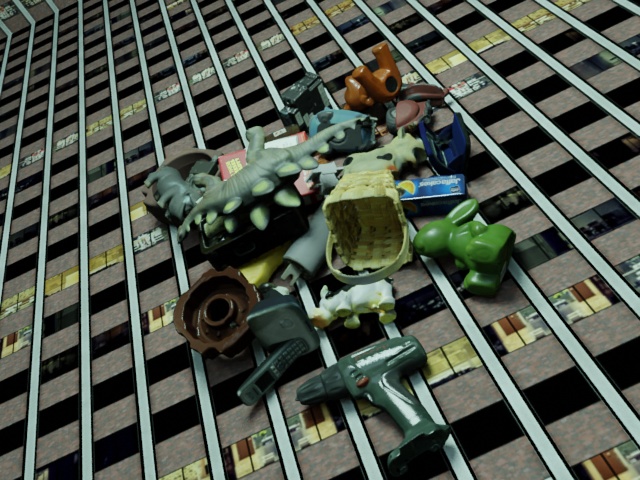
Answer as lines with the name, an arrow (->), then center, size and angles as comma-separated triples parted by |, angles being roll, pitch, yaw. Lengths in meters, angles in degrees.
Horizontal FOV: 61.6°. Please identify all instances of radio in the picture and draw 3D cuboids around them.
radio -> -0.140, -0.031, 1.122 | 0.230, 0.073, 0.131 | -28, 38, 7

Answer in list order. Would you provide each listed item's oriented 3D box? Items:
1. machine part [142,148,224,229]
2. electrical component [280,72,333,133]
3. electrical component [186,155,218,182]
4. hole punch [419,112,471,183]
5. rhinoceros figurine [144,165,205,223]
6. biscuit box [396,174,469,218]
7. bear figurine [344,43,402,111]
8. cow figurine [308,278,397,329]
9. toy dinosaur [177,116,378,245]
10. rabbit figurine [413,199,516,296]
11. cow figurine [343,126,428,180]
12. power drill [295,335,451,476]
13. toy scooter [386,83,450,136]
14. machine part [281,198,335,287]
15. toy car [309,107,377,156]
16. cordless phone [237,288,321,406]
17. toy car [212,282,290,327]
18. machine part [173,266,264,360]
machine part -> -0.326, -0.131, 1.350 | 0.202, 0.087, 0.201 | 10, 57, 30
electrical component -> -0.041, -0.347, 1.386 | 0.058, 0.114, 0.134 | 29, 66, 39
electrical component -> -0.280, -0.167, 1.288 | 0.063, 0.021, 0.094 | 10, 58, 29
hole punch -> 0.262, -0.190, 1.134 | 0.092, 0.115, 0.142 | -12, 51, 4
rhinoceros figurine -> -0.315, -0.098, 1.220 | 0.112, 0.073, 0.190 | -38, 58, -17
biscuit box -> 0.202, -0.088, 1.113 | 0.203, 0.062, 0.059 | -5, 52, 19
bear figurine -> 0.109, -0.384, 1.316 | 0.120, 0.131, 0.196 | -50, 28, -13
cow figurine -> 0.058, 0.112, 1.008 | 0.167, 0.068, 0.098 | -10, 45, 11
toy dinosaur -> -0.105, -0.128, 1.073 | 0.471, 0.105, 0.199 | -38, 45, 7
rabbit figurine -> 0.260, -0.003, 0.982 | 0.170, 0.121, 0.159 | 15, 53, 28
cow figurine -> 0.145, -0.175, 1.197 | 0.195, 0.085, 0.127 | -14, 55, 12
power drill -> 0.094, 0.269, 0.869 | 0.232, 0.085, 0.207 | -29, 40, -6
toy scooter -> 0.235, -0.319, 1.278 | 0.135, 0.075, 0.184 | -1, 49, 24
machine part -> -0.002, -0.003, 1.120 | 0.079, 0.079, 0.243 | 18, 61, 33
toy car -> 0.059, -0.271, 1.296 | 0.162, 0.109, 0.103 | 0, 35, 12
cordless phone -> -0.097, 0.192, 0.952 | 0.089, 0.146, 0.184 | 22, 61, 42
toy car -> -0.155, 0.139, 1.084 | 0.202, 0.056, 0.073 | -13, 56, 14
machine part -> -0.188, 0.140, 1.027 | 0.179, 0.056, 0.179 | -8, 60, 14
